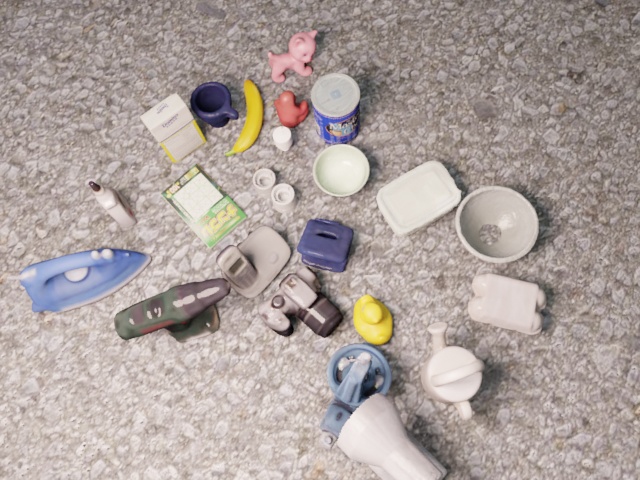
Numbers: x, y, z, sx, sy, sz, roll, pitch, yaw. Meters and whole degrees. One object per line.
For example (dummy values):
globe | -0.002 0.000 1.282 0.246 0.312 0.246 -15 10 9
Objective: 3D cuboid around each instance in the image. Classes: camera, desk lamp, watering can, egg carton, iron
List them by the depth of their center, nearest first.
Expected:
desk lamp | 0.135 0.375 1.008 0.203 0.213 0.118 40 79 14
watering can | 0.241 0.241 1.053 0.101 0.194 0.172 -38 75 -8
egg carton | 0.374 0.126 1.146 0.150 0.069 0.107 13 74 7
camera | -0.032 0.142 1.147 0.136 0.101 0.143 41 79 14
iron | -0.492 0.059 1.177 0.258 0.141 0.118 -19 73 -3

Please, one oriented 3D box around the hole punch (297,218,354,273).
hole punch | 0.011 0.004 1.192 0.108 0.091 0.101 13 74 7

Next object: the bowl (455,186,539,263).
bowl | 0.360 -0.024 1.190 0.167 0.075 0.167 -1 73 3

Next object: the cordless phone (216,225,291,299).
cordless phone | -0.137 0.030 1.143 0.094 0.185 0.148 36 78 13

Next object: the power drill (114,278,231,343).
power drill | -0.264 0.139 1.104 0.229 0.208 0.075 -19 73 -2

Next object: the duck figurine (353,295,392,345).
duck figurine | 0.106 0.156 1.143 0.077 0.086 0.104 -22 73 -3

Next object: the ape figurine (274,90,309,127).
ape figurine | -0.068 -0.303 1.290 0.077 0.092 0.076 24 76 10

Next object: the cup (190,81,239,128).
cup | -0.226 -0.290 1.293 0.117 0.095 0.092 30 77 12

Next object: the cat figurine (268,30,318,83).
cat figurine | -0.060 -0.431 1.315 0.128 0.118 0.067 -16 73 -2

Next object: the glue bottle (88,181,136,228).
glue bottle | -0.442 -0.085 1.201 0.037 0.173 0.078 -33 74 -7

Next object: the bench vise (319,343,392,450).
bench vise | 0.066 0.280 1.037 0.121 0.220 0.207 8 74 6
